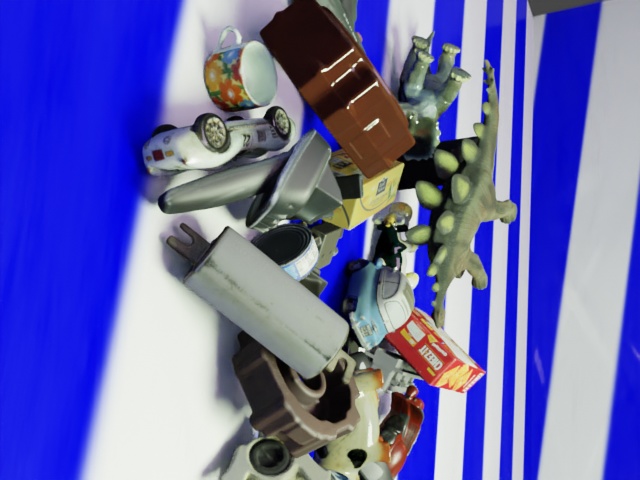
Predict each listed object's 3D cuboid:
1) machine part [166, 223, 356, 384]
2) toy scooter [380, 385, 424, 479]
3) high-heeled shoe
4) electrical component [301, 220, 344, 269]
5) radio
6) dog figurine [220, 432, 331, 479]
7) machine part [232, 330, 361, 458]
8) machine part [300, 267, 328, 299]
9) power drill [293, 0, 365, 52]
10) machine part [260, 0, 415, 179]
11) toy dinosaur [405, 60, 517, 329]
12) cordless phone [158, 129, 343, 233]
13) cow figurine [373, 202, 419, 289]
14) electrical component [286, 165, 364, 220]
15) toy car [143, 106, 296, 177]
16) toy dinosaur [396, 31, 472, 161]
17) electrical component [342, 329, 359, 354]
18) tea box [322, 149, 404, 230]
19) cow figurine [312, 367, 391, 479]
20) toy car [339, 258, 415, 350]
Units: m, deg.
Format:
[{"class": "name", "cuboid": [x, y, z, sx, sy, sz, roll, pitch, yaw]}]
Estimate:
[{"class": "machine part", "cuboid": [-0.055, 0.065, 0.565, 0.243, 0.079, 0.079, 39, 48, -10]}, {"class": "toy scooter", "cuboid": [0.130, 0.319, 0.912, 0.184, 0.075, 0.135, -43, 148, -38]}, {"class": "high-heeled shoe", "cuboid": [0.079, 0.294, 0.833, 0.145, 0.086, 0.248, -49, 115, -27]}, {"class": "electrical component", "cuboid": [-0.002, -0.001, 0.772, 0.102, 0.045, 0.078, -30, 143, -54]}, {"class": "radio", "cuboid": [0.252, -0.164, 1.127, 0.229, 0.131, 0.073, -32, 115, -56]}, {"class": "dog figurine", "cuboid": [-0.065, 0.340, 0.626, 0.172, 0.121, 0.190, -84, -174, -57]}, {"class": "machine part", "cuboid": [-0.026, 0.164, 0.640, 0.179, 0.056, 0.179, 41, 26, -26]}, {"class": "machine part", "cuboid": [-0.021, 0.065, 0.679, 0.084, 0.039, 0.139, 46, 19, -27]}, {"class": "power drill", "cuboid": [0.046, -0.342, 0.840, 0.231, 0.086, 0.207, 39, 64, -50]}, {"class": "machine part", "cuboid": [0.026, -0.192, 0.682, 0.200, 0.087, 0.202, 40, 15, -52]}, {"class": "toy dinosaur", "cuboid": [0.262, -0.070, 0.965, 0.198, 0.105, 0.471, 16, 89, -42]}, {"class": "cordless phone", "cuboid": [-0.083, -0.046, 0.577, 0.184, 0.146, 0.088, -17, 86, -23]}, {"class": "cow figurine", "cuboid": [0.130, 0.011, 0.979, 0.098, 0.068, 0.167, 5, 84, -54]}, {"class": "electrical component", "cuboid": [-0.007, -0.061, 0.686, 0.048, 0.119, 0.074, -16, 105, -60]}, {"class": "toy car", "cuboid": [-0.099, -0.106, 0.573, 0.202, 0.074, 0.056, -28, 110, -57]}, {"class": "toy dinosaur", "cuboid": [0.197, -0.282, 1.052, 0.192, 0.131, 0.405, -65, 179, 33]}, {"class": "electrical component", "cuboid": [0.046, 0.171, 0.867, 0.094, 0.021, 0.063, 32, 61, -56]}, {"class": "tea box", "cuboid": [0.045, -0.081, 0.784, 0.169, 0.098, 0.068, -30, 139, -55]}, {"class": "cow figurine", "cuboid": [0.027, 0.274, 0.728, 0.085, 0.127, 0.195, 115, -27, -82]}, {"class": "toy car", "cuboid": [0.097, 0.094, 0.857, 0.162, 0.103, 0.109, -69, 139, -58]}]
